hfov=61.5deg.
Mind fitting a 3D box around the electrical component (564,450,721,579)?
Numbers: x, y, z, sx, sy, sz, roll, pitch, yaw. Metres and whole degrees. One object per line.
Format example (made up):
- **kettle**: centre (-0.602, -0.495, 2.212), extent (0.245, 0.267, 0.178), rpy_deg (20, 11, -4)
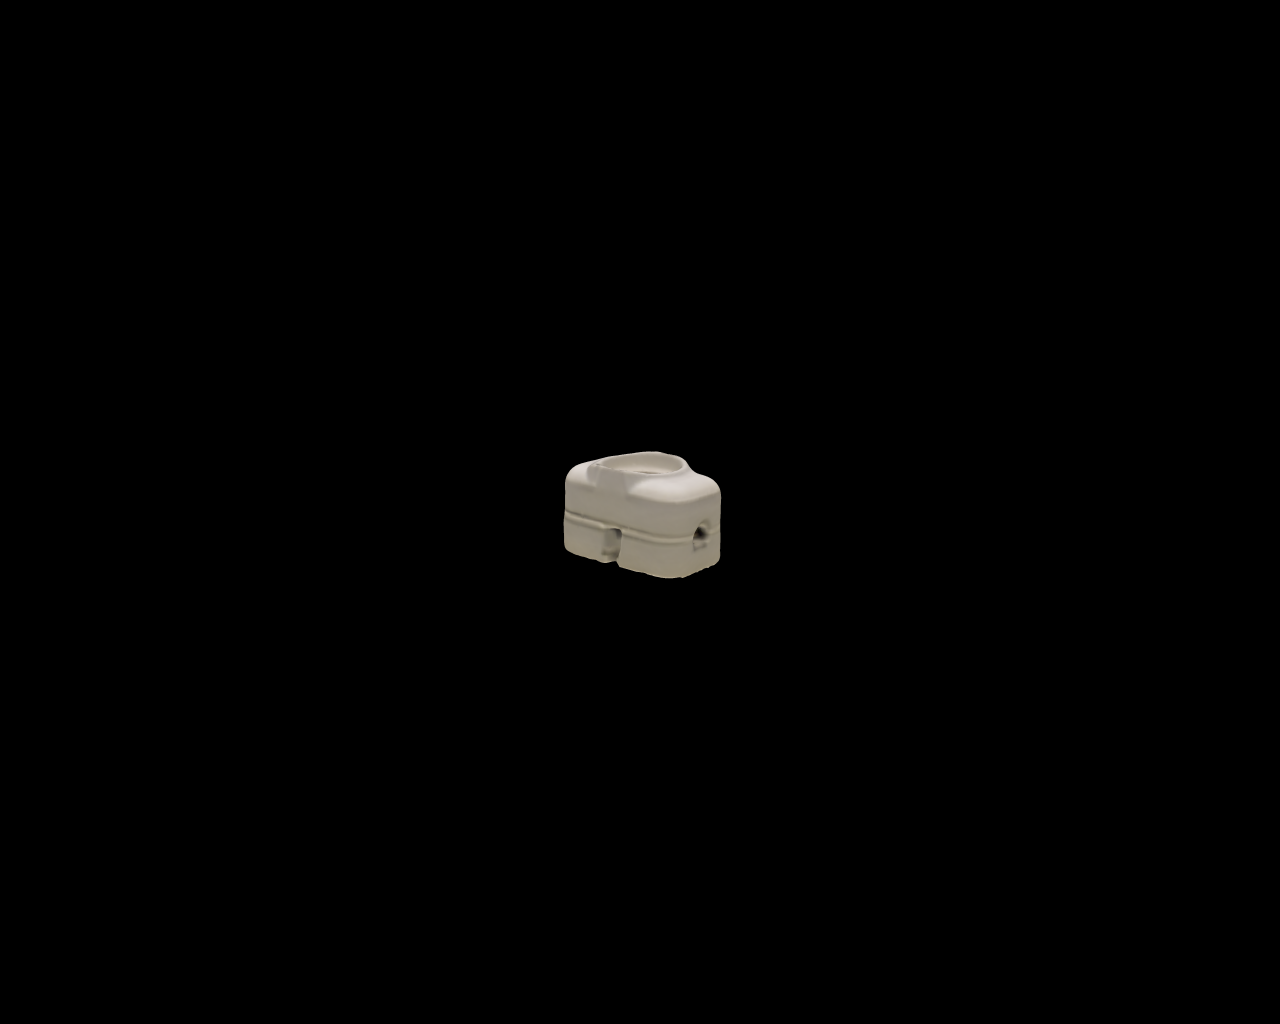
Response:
- **electrical component**: centre (0.001, -0.003, 0.650), extent (0.095, 0.059, 0.054), rpy_deg (15, 22, 40)
